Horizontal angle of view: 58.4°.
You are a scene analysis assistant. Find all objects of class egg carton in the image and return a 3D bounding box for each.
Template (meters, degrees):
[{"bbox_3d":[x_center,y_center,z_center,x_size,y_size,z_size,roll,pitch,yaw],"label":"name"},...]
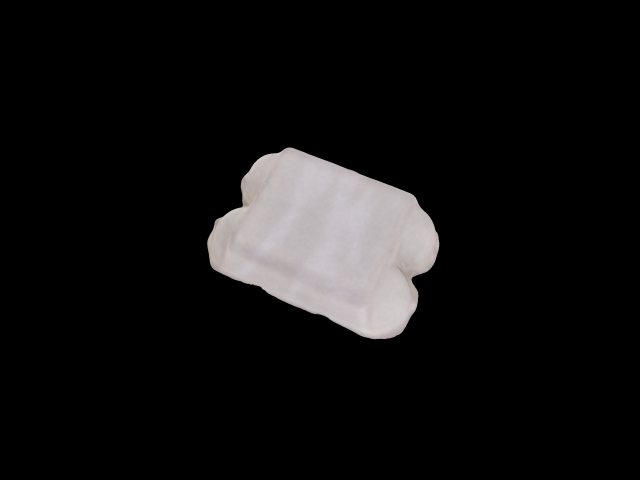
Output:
[{"bbox_3d":[0.004,0.001,0.400,0.150,0.069,0.107,22,65,11],"label":"egg carton"}]
